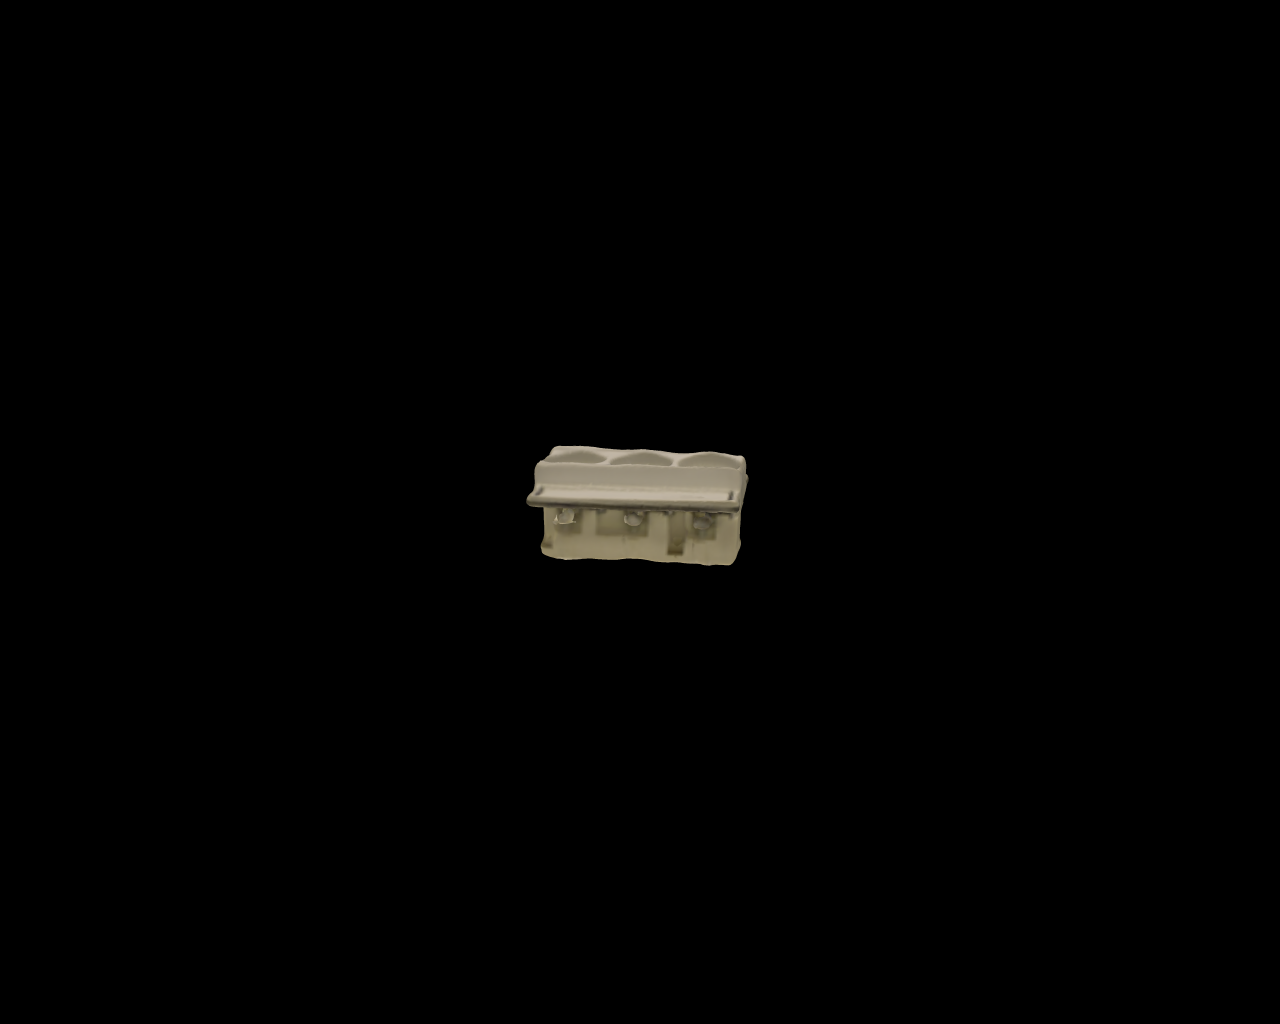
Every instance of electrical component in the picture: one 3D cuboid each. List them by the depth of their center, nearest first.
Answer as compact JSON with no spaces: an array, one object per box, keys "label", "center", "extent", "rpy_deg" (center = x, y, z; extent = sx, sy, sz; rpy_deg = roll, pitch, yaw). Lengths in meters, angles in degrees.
[{"label":"electrical component","center":[0.001,-0.003,0.650],"extent":[0.121,0.063,0.079],"rpy_deg":[3,16,9]}]
